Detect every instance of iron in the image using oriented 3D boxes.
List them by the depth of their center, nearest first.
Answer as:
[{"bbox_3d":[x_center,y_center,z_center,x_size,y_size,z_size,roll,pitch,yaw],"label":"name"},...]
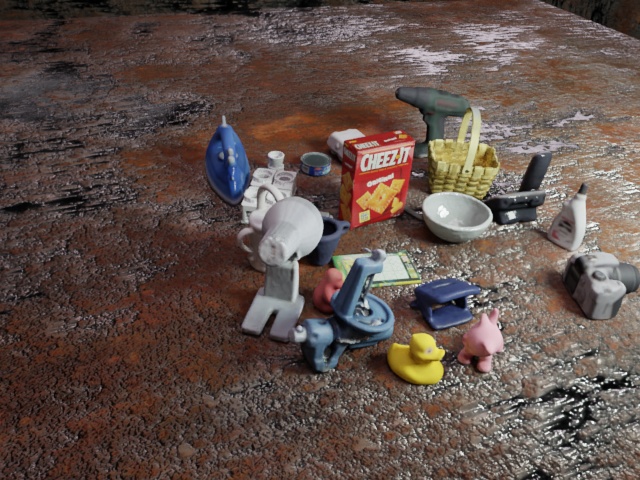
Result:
[{"bbox_3d":[-0.238,-0.214,1.499,0.119,0.141,0.257,-6,37,-14],"label":"iron"}]

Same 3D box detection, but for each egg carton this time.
[{"bbox_3d":[0.090,-0.268,1.668,0.107,0.069,0.150,-16,41,-26],"label":"egg carton"}]

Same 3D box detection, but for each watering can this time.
[{"bbox_3d":[-0.098,-0.036,1.226,0.100,0.194,0.173,22,40,23],"label":"watering can"}]

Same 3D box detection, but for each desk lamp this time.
[{"bbox_3d":[-0.071,0.047,1.099,0.117,0.214,0.203,10,37,8],"label":"desk lamp"}]

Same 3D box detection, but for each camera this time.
[{"bbox_3d":[0.611,0.085,1.213,0.137,0.101,0.143,0,36,-6],"label":"camera"}]

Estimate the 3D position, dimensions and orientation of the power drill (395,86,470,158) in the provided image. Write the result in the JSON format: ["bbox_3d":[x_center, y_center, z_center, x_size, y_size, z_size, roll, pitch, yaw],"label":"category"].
[{"bbox_3d":[0.319,-0.350,1.685,0.230,0.208,0.075,-4,37,-11],"label":"power drill"}]

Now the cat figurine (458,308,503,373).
[{"bbox_3d":[0.300,0.175,1.044,0.067,0.118,0.128,22,40,23],"label":"cat figurine"}]

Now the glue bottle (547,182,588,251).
[{"bbox_3d":[0.596,-0.060,1.349,0.037,0.173,0.077,-26,45,-34],"label":"glue bottle"}]

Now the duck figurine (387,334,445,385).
[{"bbox_3d":[0.174,0.202,1.021,0.104,0.086,0.078,18,38,18],"label":"duck figurine"}]

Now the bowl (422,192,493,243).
[{"bbox_3d":[0.323,-0.044,1.381,0.167,0.075,0.167,3,36,-2],"label":"bowl"}]

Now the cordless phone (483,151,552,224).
[{"bbox_3d":[0.501,-0.140,1.437,0.148,0.185,0.094,-11,39,-19],"label":"cordless phone"}]

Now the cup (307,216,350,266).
[{"bbox_3d":[0.012,0.005,1.266,0.118,0.095,0.091,-16,41,-25],"label":"cup"}]

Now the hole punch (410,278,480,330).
[{"bbox_3d":[0.248,0.112,1.147,0.109,0.091,0.100,-12,39,-20],"label":"hole punch"}]

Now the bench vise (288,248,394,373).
[{"bbox_3d":[0.052,0.126,0.998,0.121,0.220,0.208,31,44,32],"label":"bench vise"}]

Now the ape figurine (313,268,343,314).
[{"bbox_3d":[0.025,0.098,1.143,0.076,0.092,0.078,8,36,5],"label":"ape figurine"}]
